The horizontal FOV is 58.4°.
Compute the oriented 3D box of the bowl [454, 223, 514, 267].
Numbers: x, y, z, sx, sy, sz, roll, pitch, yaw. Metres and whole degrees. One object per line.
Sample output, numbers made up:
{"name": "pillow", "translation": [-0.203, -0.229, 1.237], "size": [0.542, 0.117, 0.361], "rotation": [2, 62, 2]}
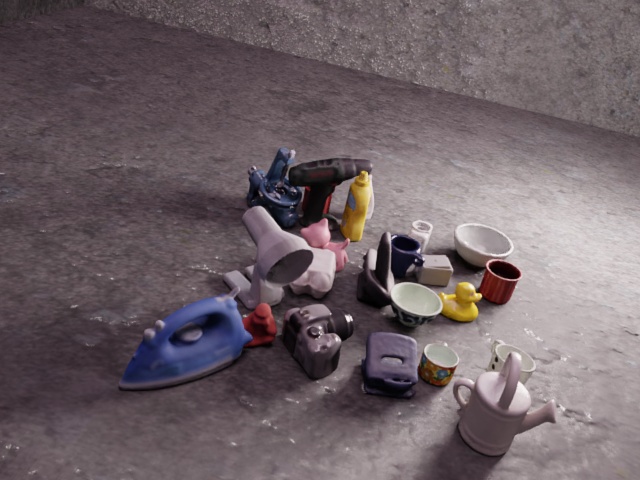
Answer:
{"name": "bowl", "translation": [0.443, 0.025, 1.588], "size": [0.167, 0.075, 0.167], "rotation": [8, 32, -5]}

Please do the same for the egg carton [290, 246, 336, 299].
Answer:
{"name": "egg carton", "translation": [-0.017, 0.074, 1.369], "size": [0.107, 0.069, 0.150], "rotation": [11, 31, 0]}

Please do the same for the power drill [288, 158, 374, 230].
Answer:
{"name": "power drill", "translation": [0.021, -0.133, 1.580], "size": [0.230, 0.208, 0.075], "rotation": [1, 33, -16]}

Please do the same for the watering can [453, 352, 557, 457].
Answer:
{"name": "watering can", "translation": [0.330, 0.284, 1.022], "size": [0.173, 0.194, 0.101], "rotation": [7, 32, -6]}

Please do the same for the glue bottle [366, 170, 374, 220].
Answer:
{"name": "glue bottle", "translation": [0.127, -0.138, 1.655], "size": [0.078, 0.173, 0.037], "rotation": [-6, 35, -25]}

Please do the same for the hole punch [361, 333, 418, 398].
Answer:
{"name": "hole punch", "translation": [0.140, 0.245, 1.124], "size": [0.108, 0.091, 0.101], "rotation": [8, 32, -6]}

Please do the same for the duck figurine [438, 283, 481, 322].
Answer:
{"name": "duck figurine", "translation": [0.332, 0.138, 1.361], "size": [0.104, 0.086, 0.077], "rotation": [14, 32, 5]}

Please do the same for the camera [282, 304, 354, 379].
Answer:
{"name": "camera", "translation": [0.009, 0.187, 1.166], "size": [0.137, 0.101, 0.142], "rotation": [-10, 37, -30]}

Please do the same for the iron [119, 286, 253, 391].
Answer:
{"name": "iron", "translation": [-0.250, 0.176, 1.063], "size": [0.259, 0.141, 0.118], "rotation": [-19, 43, -40]}

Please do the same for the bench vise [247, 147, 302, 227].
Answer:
{"name": "bench vise", "translation": [-0.135, -0.166, 1.572], "size": [0.207, 0.220, 0.122], "rotation": [25, 34, 21]}

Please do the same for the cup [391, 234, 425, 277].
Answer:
{"name": "cup", "translation": [0.212, 0.053, 1.451], "size": [0.092, 0.095, 0.117], "rotation": [-18, 42, -38]}

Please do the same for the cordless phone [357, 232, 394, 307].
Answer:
{"name": "cordless phone", "translation": [0.148, 0.049, 1.351], "size": [0.094, 0.185, 0.147], "rotation": [9, 32, -3]}

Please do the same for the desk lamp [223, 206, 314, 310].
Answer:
{"name": "desk lamp", "translation": [-0.118, 0.047, 1.242], "size": [0.118, 0.213, 0.202], "rotation": [-16, 40, -36]}

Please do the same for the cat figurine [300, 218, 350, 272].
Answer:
{"name": "cat figurine", "translation": [0.013, 0.005, 1.443], "size": [0.127, 0.118, 0.067], "rotation": [15, 32, 7]}

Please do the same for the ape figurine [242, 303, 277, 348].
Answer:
{"name": "ape figurine", "translation": [-0.122, 0.168, 1.163], "size": [0.077, 0.092, 0.076], "rotation": [21, 33, 16]}
